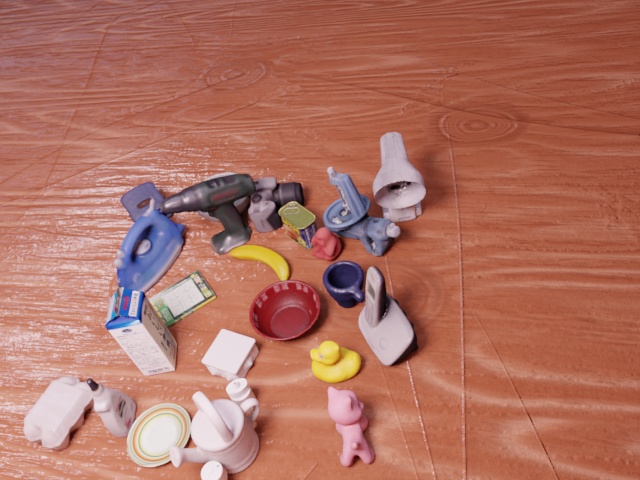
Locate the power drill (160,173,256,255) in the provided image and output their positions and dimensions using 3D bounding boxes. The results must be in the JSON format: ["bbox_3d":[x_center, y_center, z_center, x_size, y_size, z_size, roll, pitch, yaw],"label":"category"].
[{"bbox_3d":[-0.257,-0.066,1.428,0.230,0.209,0.075,-29,48,-13],"label":"power drill"}]

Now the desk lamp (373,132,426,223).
[{"bbox_3d":[0.186,-0.139,1.386,0.118,0.214,0.203,-8,47,6],"label":"desk lamp"}]

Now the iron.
[{"bbox_3d":[-0.450,0.025,1.437,0.118,0.142,0.258,8,51,20],"label":"iron"}]

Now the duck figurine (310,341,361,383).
[{"bbox_3d":[0.029,0.239,1.165,0.104,0.086,0.077,-5,47,9],"label":"duck figurine"}]

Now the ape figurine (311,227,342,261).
[{"bbox_3d":[0.013,0.005,1.379,0.076,0.092,0.077,-18,47,-3],"label":"ape figurine"}]

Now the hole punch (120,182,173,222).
[{"bbox_3d":[-0.479,-0.094,1.588,0.109,0.091,0.100,-35,50,-18],"label":"hole punch"}]

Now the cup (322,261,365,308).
[{"bbox_3d":[0.065,0.114,1.264,0.092,0.095,0.117,-32,49,-16],"label":"cup"}]

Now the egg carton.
[{"bbox_3d":[-0.542,0.360,1.201,0.107,0.069,0.150,10,51,22],"label":"egg carton"}]

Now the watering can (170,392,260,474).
[{"bbox_3d":[-0.187,0.348,1.041,0.100,0.194,0.173,17,54,27],"label":"watering can"}]

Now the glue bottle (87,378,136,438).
[{"bbox_3d":[-0.419,0.322,1.135,0.037,0.173,0.078,-9,47,6],"label":"glue bottle"}]

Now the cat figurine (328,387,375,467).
[{"bbox_3d":[0.053,0.334,1.050,0.067,0.118,0.127,-14,47,1],"label":"cat figurine"}]

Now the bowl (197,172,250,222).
[{"bbox_3d":[-0.261,-0.104,1.556,0.167,0.075,0.167,-7,47,7],"label":"bowl"}]

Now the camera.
[{"bbox_3d":[-0.115,-0.108,1.507,0.136,0.101,0.143,-8,47,6],"label":"camera"}]

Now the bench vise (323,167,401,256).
[{"bbox_3d":[0.095,-0.077,1.346,0.206,0.220,0.121,7,50,20],"label":"bench vise"}]

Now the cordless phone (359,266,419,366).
[{"bbox_3d":[0.131,0.151,1.153,0.094,0.185,0.147,-27,48,-11],"label":"cordless phone"}]
